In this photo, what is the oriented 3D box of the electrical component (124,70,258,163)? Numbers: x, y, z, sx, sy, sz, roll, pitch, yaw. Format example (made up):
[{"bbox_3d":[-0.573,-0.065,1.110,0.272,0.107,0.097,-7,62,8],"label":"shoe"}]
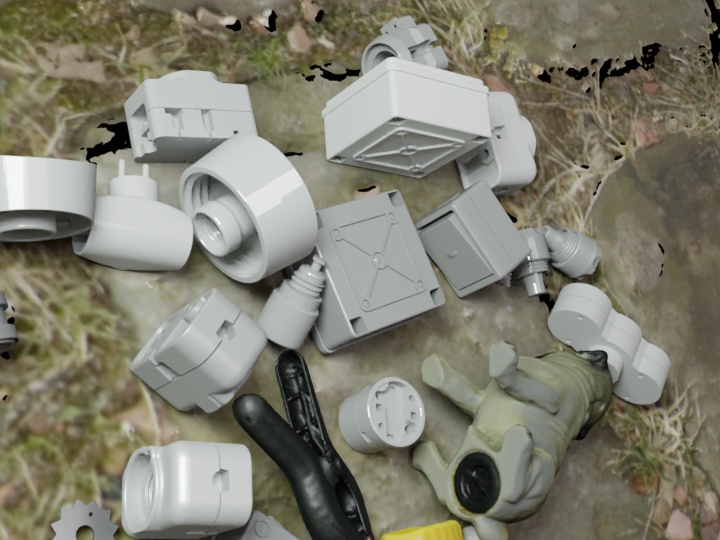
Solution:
[{"bbox_3d":[-0.133,-0.119,0.842,0.089,0.050,0.055,-3,74,-36],"label":"electrical component"}]

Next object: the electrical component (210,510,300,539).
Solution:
[{"bbox_3d":[-0.069,0.227,0.750,0.100,0.048,0.099,40,51,-18],"label":"electrical component"}]

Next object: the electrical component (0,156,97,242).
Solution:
[{"bbox_3d":[-0.226,-0.054,0.721,0.099,0.099,0.064,1,77,-35],"label":"electrical component"}]

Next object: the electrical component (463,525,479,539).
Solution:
[{"bbox_3d":[0.104,0.239,0.875,0.044,0.044,0.065,14,60,-31],"label":"electrical component"}]

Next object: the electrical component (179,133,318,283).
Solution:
[{"bbox_3d":[-0.091,-0.041,0.808,0.060,0.108,0.108,-35,94,-33],"label":"electrical component"}]

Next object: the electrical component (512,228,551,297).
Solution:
[{"bbox_3d":[0.159,-0.006,1.011,0.043,0.043,0.062,-6,76,-37],"label":"electrical component"}]

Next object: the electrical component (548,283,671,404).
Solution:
[{"bbox_3d":[0.233,0.083,1.023,0.138,0.052,0.073,42,53,-15],"label":"electrical component"}]

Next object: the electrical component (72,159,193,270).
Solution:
[{"bbox_3d":[-0.167,-0.043,0.791,0.077,0.044,0.079,10,67,-32],"label":"electrical component"}]

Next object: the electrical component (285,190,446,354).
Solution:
[{"bbox_3d":[0.000,0.000,0.886,0.109,0.056,0.108,-18,83,-39],"label":"electrical component"}]

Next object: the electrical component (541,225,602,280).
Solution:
[{"bbox_3d":[0.201,-0.021,1.048,0.062,0.043,0.043,31,56,-21],"label":"electrical component"}]

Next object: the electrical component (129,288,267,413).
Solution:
[{"bbox_3d":[-0.111,0.060,0.756,0.059,0.095,0.053,43,52,-15],"label":"electrical component"}]

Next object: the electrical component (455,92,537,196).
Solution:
[{"bbox_3d":[0.127,-0.120,1.028,0.059,0.054,0.095,-7,76,-37],"label":"electrical component"}]

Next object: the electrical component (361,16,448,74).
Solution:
[{"bbox_3d":[0.039,-0.191,0.991,0.057,0.058,0.078,-28,89,-42],"label":"electrical component"}]

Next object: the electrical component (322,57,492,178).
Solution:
[{"bbox_3d":[0.040,-0.129,0.934,0.109,0.109,0.056,7,70,-34],"label":"electrical component"}]

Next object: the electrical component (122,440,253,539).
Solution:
[{"bbox_3d":[-0.120,0.147,0.714,0.059,0.095,0.053,10,66,-33],"label":"electrical component"}]

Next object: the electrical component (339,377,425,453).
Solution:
[{"bbox_3d":[0.016,0.117,0.855,0.055,0.047,0.055,14,65,-31],"label":"electrical component"}]

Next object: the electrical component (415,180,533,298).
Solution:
[{"bbox_3d":[0.102,-0.020,0.964,0.061,0.062,0.096,-37,95,-39],"label":"electrical component"}]

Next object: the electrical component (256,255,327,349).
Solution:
[{"bbox_3d":[-0.049,0.025,0.831,0.040,0.040,0.078,25,102,-26],"label":"electrical component"}]
